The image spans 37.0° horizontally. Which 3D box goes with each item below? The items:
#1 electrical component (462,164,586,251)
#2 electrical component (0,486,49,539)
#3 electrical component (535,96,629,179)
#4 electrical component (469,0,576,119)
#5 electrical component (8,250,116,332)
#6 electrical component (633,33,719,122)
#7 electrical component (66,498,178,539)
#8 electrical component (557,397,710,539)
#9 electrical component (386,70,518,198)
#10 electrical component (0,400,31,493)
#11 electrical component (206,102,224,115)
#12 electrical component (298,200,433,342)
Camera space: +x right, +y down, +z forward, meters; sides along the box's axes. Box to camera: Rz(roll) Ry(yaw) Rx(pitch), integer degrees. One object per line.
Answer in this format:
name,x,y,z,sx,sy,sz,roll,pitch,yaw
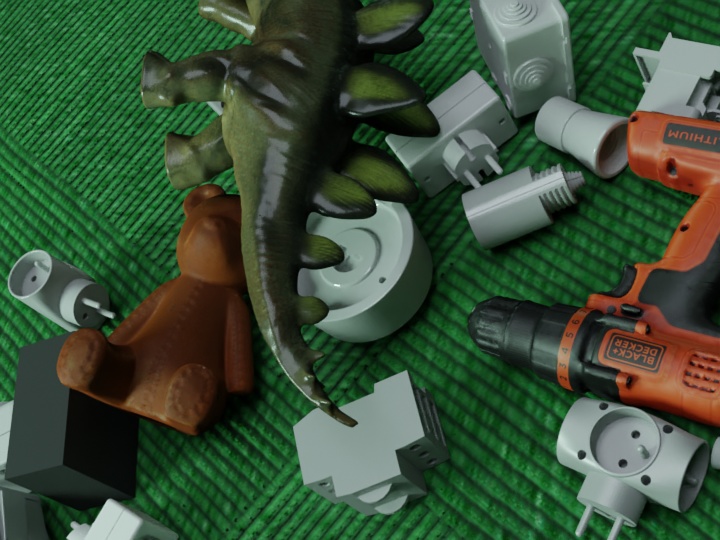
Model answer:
electrical component,0.116,-0.048,0.743,0.081,0.043,0.043,-22,55,16
electrical component,-0.267,0.200,0.793,0.061,0.062,0.096,-28,61,12
electrical component,0.155,-0.096,0.752,0.044,0.044,0.065,-50,47,-5
electrical component,0.115,-0.171,0.780,0.048,0.099,0.099,-21,54,1
electrical component,-0.231,0.023,0.871,0.079,0.077,0.044,16,71,33
electrical component,0.221,-0.119,0.727,0.081,0.042,0.063,21,76,36
electrical component,-0.187,0.204,0.763,0.076,0.047,0.083,21,75,35
electrical component,0.152,0.123,0.627,0.077,0.044,0.079,18,73,35
electrical component,0.076,-0.088,0.785,0.083,0.047,0.075,-37,52,5
electrical component,-0.283,0.143,0.846,0.095,0.053,0.059,-27,54,13
electrical component,-0.084,-0.128,0.885,0.047,0.083,0.076,-45,14,-1
electrical component,0.000,0.000,0.768,0.108,0.060,0.108,-13,57,22
